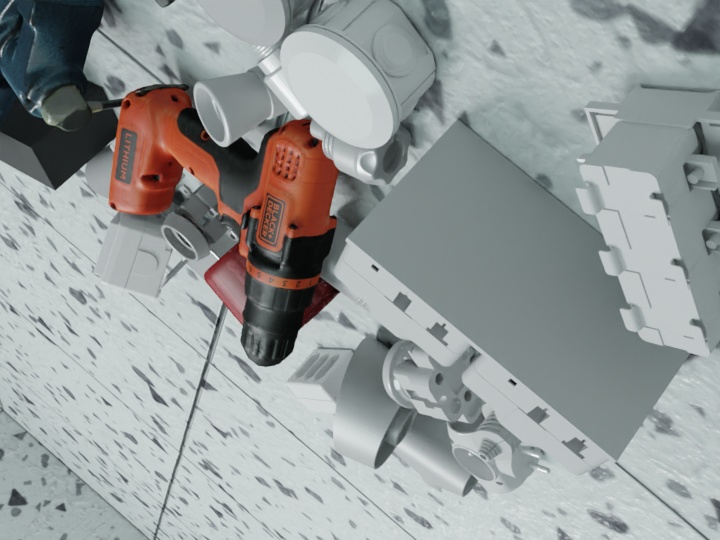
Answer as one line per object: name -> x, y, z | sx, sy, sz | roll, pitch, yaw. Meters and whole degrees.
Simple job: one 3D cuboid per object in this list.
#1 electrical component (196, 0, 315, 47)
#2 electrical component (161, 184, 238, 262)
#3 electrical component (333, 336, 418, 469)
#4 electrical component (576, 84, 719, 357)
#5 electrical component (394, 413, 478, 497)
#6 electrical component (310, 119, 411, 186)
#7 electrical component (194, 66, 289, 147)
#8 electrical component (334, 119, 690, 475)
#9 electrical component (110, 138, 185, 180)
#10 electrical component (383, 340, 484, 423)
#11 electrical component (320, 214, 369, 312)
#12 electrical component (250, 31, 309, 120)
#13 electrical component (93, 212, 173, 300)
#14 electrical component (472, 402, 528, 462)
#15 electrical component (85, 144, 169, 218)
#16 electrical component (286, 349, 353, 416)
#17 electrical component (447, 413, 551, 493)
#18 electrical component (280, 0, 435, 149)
electrical component -> -0.060, -0.171, 0.604 | 0.080, 0.051, 0.080 | 33, 153, 19
electrical component -> -0.135, -0.040, 0.912 | 0.066, 0.055, 0.048 | 48, 154, -12
electrical component -> 0.013, 0.114, 0.901 | 0.064, 0.099, 0.099 | 28, 152, 15
electrical component -> 0.153, -0.021, 0.522 | 0.079, 0.063, 0.121 | 15, 144, 44
electrical component -> 0.072, 0.171, 0.967 | 0.077, 0.043, 0.079 | 31, 153, 22
electrical component -> -0.003, -0.081, 0.673 | 0.062, 0.043, 0.043 | 27, 151, 30
electrical component -> -0.068, -0.111, 0.692 | 0.044, 0.065, 0.044 | 46, 152, 34
electrical component -> 0.090, 0.018, 0.623 | 0.186, 0.105, 0.060 | 40, 155, 5
electrical component -> -0.173, -0.095, 0.895 | 0.062, 0.043, 0.043 | 47, 155, -13
electrical component -> 0.055, 0.081, 0.832 | 0.057, 0.058, 0.078 | 5, 137, 48
electrical component -> 0.000, 0.000, 0.795 | 0.081, 0.043, 0.043 | 37, 156, -7
electrical component -> -0.044, -0.129, 0.659 | 0.078, 0.040, 0.040 | 49, 154, -15
electrical component -> -0.206, -0.022, 0.989 | 0.061, 0.061, 0.096 | 18, -167, -15
electrical component -> 0.109, 0.102, 0.758 | 0.043, 0.081, 0.043 | 33, 153, 19
electrical component -> -0.201, -0.077, 0.961 | 0.079, 0.044, 0.077 | 51, 154, -19
electrical component -> -0.017, 0.116, 1.003 | 0.076, 0.047, 0.066 | 51, 153, -20
electrical component -> 0.116, 0.143, 0.857 | 0.079, 0.044, 0.077 | 13, 142, 46
electrical component -> -0.001, -0.113, 0.611 | 0.080, 0.051, 0.080 | 33, 153, 19
